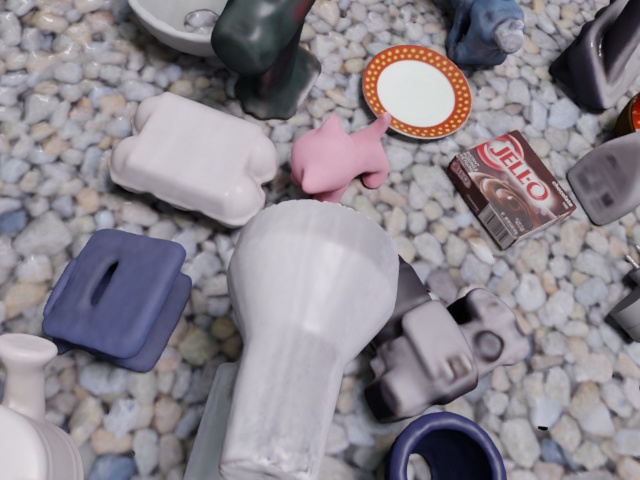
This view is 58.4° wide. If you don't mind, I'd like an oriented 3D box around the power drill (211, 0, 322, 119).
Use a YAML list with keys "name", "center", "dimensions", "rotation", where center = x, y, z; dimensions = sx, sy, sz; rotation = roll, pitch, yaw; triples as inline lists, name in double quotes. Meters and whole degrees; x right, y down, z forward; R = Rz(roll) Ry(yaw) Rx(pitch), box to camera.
- name: "power drill"
  center: [-0.028, -0.224, 0.554]
  dimensions: [0.075, 0.208, 0.230]
  rotation: [26, 65, 2]

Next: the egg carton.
- name: "egg carton"
  center: [-0.118, -0.075, 0.550]
  dimensions: [0.150, 0.069, 0.107]
  rotation: [19, 65, -2]

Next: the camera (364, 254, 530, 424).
- name: "camera"
  center: [0.093, 0.073, 0.509]
  dimensions: [0.143, 0.100, 0.136]
  rotation: [-23, 73, -19]

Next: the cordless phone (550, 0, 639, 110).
- name: "cordless phone"
  center: [0.365, -0.252, 0.653]
  dimensions: [0.094, 0.185, 0.148]
  rotation: [39, 66, 8]

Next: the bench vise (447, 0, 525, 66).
- name: "bench vise"
  center: [0.208, -0.316, 0.632]
  dimensions: [0.122, 0.219, 0.207]
  rotation: [-20, 72, -18]

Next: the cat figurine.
- name: "cat figurine"
  center: [0.019, -0.082, 0.552]
  dimensions: [0.128, 0.117, 0.067]
  rotation: [-33, 76, -21]

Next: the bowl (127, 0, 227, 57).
- name: "bowl"
  center: [-0.126, -0.259, 0.624]
  dimensions: [0.167, 0.074, 0.167]
  rotation: [4, 66, -9]

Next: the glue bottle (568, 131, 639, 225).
- name: "glue bottle"
  center: [0.324, -0.083, 0.579]
  dimensions: [0.037, 0.173, 0.078]
  rotation: [-15, 70, -16]

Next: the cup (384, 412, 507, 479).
- name: "cup"
  center: [0.086, 0.202, 0.455]
  dimensions: [0.091, 0.095, 0.118]
  rotation: [19, 65, -2]

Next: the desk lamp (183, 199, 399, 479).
- name: "desk lamp"
  center: [-0.026, 0.102, 0.412]
  dimensions: [0.118, 0.213, 0.203]
  rotation: [15, 65, -3]

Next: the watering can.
- name: "watering can"
  center: [-0.223, 0.148, 0.366]
  dimensions: [0.101, 0.194, 0.173]
  rotation: [-2, 67, -11]

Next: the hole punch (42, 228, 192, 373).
- name: "hole punch"
  center: [-0.170, 0.047, 0.476]
  dimensions: [0.101, 0.091, 0.109]
  rotation: [21, 65, -1]
